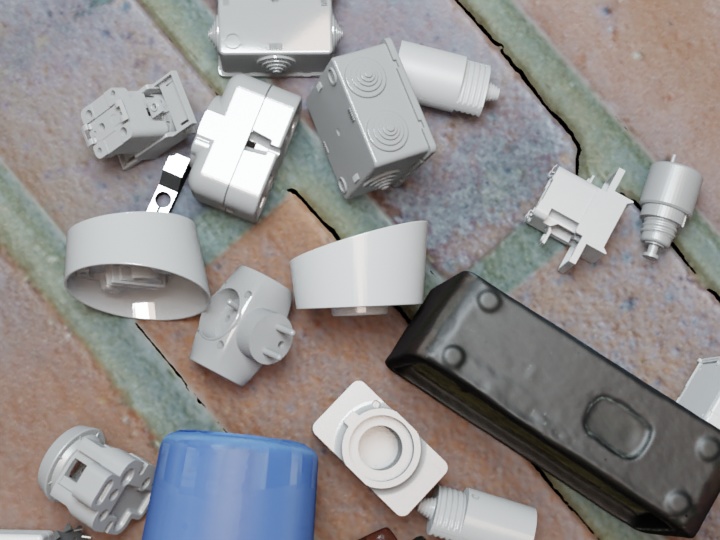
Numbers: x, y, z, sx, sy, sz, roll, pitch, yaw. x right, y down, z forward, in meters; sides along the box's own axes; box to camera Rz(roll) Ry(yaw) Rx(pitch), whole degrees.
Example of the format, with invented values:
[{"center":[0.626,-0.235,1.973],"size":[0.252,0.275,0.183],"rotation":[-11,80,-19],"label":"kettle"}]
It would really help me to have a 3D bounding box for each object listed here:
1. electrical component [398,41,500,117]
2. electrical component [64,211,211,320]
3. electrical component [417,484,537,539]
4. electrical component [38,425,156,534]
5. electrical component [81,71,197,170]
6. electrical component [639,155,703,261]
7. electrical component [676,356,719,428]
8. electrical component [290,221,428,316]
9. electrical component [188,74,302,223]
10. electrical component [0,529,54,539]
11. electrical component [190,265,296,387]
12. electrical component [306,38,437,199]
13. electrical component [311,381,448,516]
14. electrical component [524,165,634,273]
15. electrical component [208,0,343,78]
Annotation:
[{"center":[0.065,-0.142,0.812],"size":[0.081,0.043,0.043],"rotation":[14,81,-2],"label":"electrical component"},{"center":[-0.156,-0.002,0.751],"size":[0.099,0.099,0.064],"rotation":[-6,76,-5],"label":"electrical component"},{"center":[0.080,0.179,0.766],"size":[0.081,0.043,0.043],"rotation":[17,81,-1],"label":"electrical component"},{"center":[-0.183,0.143,0.741],"size":[0.057,0.078,0.058],"rotation":[27,80,21],"label":"electrical component"},{"center":[-0.161,-0.106,0.774],"size":[0.081,0.064,0.042],"rotation":[-27,84,35],"label":"electrical component"},{"center":[0.230,-0.045,0.810],"size":[0.040,0.040,0.078],"rotation":[20,81,-1],"label":"electrical component"},{"center":[0.269,0.101,0.763],"size":[0.061,0.096,0.061],"rotation":[33,81,1],"label":"electrical component"},{"center":[0.000,0.000,0.760],"size":[0.099,0.099,0.064],"rotation":[-2,88,-4],"label":"electrical component"},{"center":[-0.087,-0.091,0.788],"size":[0.059,0.053,0.095],"rotation":[21,81,-1],"label":"electrical component"},{"center":[-0.249,0.202,0.724],"size":[0.066,0.076,0.047],"rotation":[2,81,-3],"label":"electrical component"},{"center":[-0.074,0.044,0.761],"size":[0.044,0.079,0.077],"rotation":[36,78,-40],"label":"electrical component"},{"center":[0.005,-0.106,0.775],"size":[0.048,0.100,0.099],"rotation":[-20,83,-19],"label":"electrical component"},{"center":[0.013,0.126,0.763],"size":[0.089,0.055,0.050],"rotation":[44,81,3],"label":"electrical component"},{"center":[0.162,-0.043,0.805],"size":[0.064,0.042,0.081],"rotation":[30,80,2],"label":"electrical component"},{"center":[-0.064,-0.194,0.808],"size":[0.100,0.048,0.099],"rotation":[-1,82,-4],"label":"electrical component"}]
